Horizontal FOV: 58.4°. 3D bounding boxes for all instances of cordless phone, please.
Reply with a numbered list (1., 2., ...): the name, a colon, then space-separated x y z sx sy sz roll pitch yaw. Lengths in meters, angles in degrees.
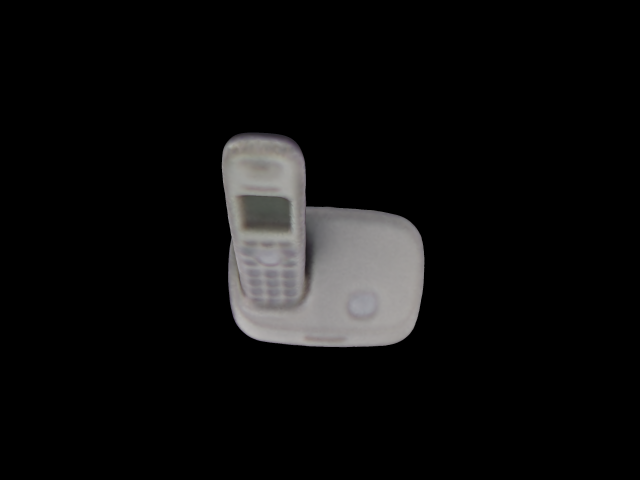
1. cordless phone: 0.004 0.001 0.400 0.147 0.185 0.094 0 58 0
